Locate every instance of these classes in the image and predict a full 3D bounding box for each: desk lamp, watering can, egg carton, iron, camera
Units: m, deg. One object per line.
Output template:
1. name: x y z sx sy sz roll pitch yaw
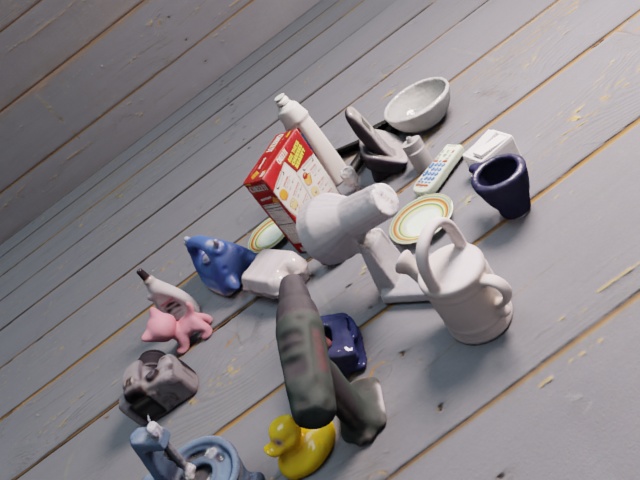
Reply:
1. desk lamp: 0.090 0.000 0.953 0.202 0.214 0.118 -9 41 39
2. watering can: 0.182 0.052 0.808 0.172 0.194 0.101 -13 38 35
3. egg carton: -0.093 0.073 1.188 0.149 0.070 0.107 2 49 47
4. iron: -0.255 0.037 1.333 0.257 0.142 0.119 7 53 50
5. camera: -0.328 0.269 1.139 0.143 0.101 0.136 -33 31 8

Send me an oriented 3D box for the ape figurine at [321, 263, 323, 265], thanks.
1. ape figurine: 0.011 0.004 1.151 0.075 0.092 0.078 -6 43 42

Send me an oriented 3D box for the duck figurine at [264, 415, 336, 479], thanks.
1. duck figurine: -0.034 0.284 0.828 0.104 0.086 0.077 -43 31 -9

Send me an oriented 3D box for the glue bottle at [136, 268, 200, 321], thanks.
1. glue bottle: -0.349 0.124 1.283 0.078 0.173 0.037 -37 31 1

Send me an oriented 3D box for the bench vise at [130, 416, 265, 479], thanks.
1. bench vise: -0.210 0.339 0.804 0.207 0.220 0.121 -32 31 10

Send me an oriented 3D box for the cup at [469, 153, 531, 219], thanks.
1. cup: 0.304 -0.085 0.963 0.092 0.095 0.117 -43 31 -9

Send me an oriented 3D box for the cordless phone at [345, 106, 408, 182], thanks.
1. cordless phone: 0.115 -0.237 1.274 0.094 0.185 0.147 -28 32 15

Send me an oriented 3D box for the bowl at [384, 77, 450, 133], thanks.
1. bowl: 0.238 -0.304 1.344 0.167 0.075 0.167 -26 32 19

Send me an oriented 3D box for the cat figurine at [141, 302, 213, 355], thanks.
1. cat figurine: -0.311 0.181 1.222 0.128 0.118 0.067 -35 31 5

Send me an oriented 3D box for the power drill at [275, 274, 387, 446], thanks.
1. power drill: 0.008 0.180 0.802 0.075 0.209 0.229 -29 32 14

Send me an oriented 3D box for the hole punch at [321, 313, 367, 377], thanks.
1. hole punch: 0.014 0.166 0.931 0.101 0.091 0.108 -31 31 12
